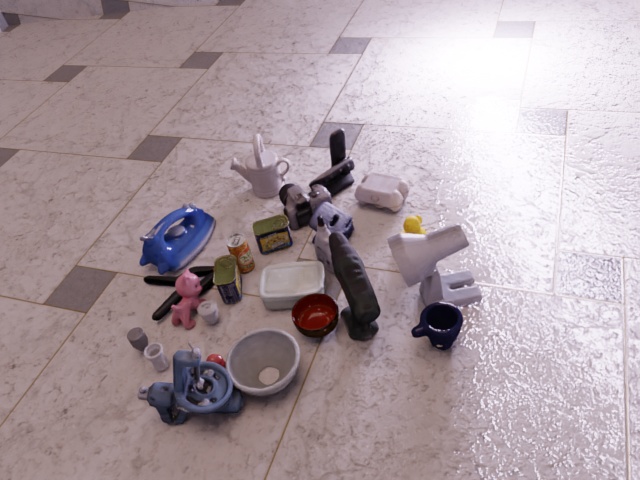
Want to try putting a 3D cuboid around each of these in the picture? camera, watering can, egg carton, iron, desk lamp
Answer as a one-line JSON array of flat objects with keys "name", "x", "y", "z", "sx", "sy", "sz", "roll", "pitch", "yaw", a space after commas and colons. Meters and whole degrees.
[{"name": "camera", "x": -0.054, "y": -0.121, "z": 1.657, "sx": 0.143, "sy": 0.101, "sz": 0.136, "roll": -25, "pitch": 45, "yaw": -14}, {"name": "watering can", "x": -0.182, "y": -0.227, "z": 1.728, "sx": 0.173, "sy": 0.194, "sz": 0.100, "roll": -21, "pitch": 44, "yaw": -10}, {"name": "egg carton", "x": 0.178, "y": -0.138, "z": 1.647, "sx": 0.150, "sy": 0.069, "sz": 0.107, "roll": 14, "pitch": 49, "yaw": 25}, {"name": "iron", "x": -0.398, "y": -0.028, "z": 1.605, "sx": 0.118, "sy": 0.142, "sz": 0.259, "roll": 19, "pitch": 51, "yaw": 29}, {"name": "desk lamp", "x": 0.263, "y": 0.059, "z": 1.318, "sx": 0.203, "sy": 0.214, "sz": 0.117, "roll": -13, "pitch": 43, "yaw": -1}]

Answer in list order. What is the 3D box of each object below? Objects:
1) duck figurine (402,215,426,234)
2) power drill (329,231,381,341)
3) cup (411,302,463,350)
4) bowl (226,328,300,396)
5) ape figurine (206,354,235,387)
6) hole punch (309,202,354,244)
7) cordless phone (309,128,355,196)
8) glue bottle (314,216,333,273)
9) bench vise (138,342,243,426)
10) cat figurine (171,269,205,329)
[{"name": "duck figurine", "x": 0.237, "y": -0.021, "z": 1.500, "sx": 0.077, "sy": 0.086, "sz": 0.105, "roll": 23, "pitch": 53, "yaw": 31}, {"name": "power drill", "x": 0.077, "y": 0.119, "z": 1.300, "sx": 0.075, "sy": 0.209, "sz": 0.229, "roll": -19, "pitch": 44, "yaw": -7}, {"name": "cup", "x": 0.255, "y": 0.203, "z": 1.256, "sx": 0.118, "sy": 0.095, "sz": 0.091, "roll": -22, "pitch": 44, "yaw": -10}, {"name": "bowl", "x": -0.120, "y": 0.283, "z": 1.271, "sx": 0.167, "sy": 0.075, "sz": 0.167, "roll": -6, "pitch": 44, "yaw": 6}, {"name": "ape figurine", "x": -0.226, "y": 0.289, "z": 1.274, "sx": 0.076, "sy": 0.092, "sz": 0.077, "roll": -11, "pitch": 43, "yaw": 1}, {"name": "hole punch", "x": 0.034, "y": -0.041, "z": 1.562, "sx": 0.100, "sy": 0.091, "sz": 0.109, "roll": 13, "pitch": 49, "yaw": 24}, {"name": "cordless phone", "x": 0.028, "y": -0.234, "z": 1.695, "sx": 0.148, "sy": 0.185, "sz": 0.093, "roll": -39, "pitch": 49, "yaw": -26}, {"name": "glue bottle", "x": 0.013, "y": 0.005, "z": 1.458, "sx": 0.037, "sy": 0.173, "sz": 0.077, "roll": -34, "pitch": 48, "yaw": -22}, {"name": "bench vise", "x": -0.280, "y": 0.305, "z": 1.176, "sx": 0.207, "sy": 0.220, "sz": 0.121, "roll": -19, "pitch": 44, "yaw": -7}, {"name": "cat figurine", "x": -0.336, "y": 0.139, "z": 1.436, "sx": 0.067, "sy": 0.118, "sz": 0.128, "roll": 7, "pitch": 46, "yaw": 19}]
